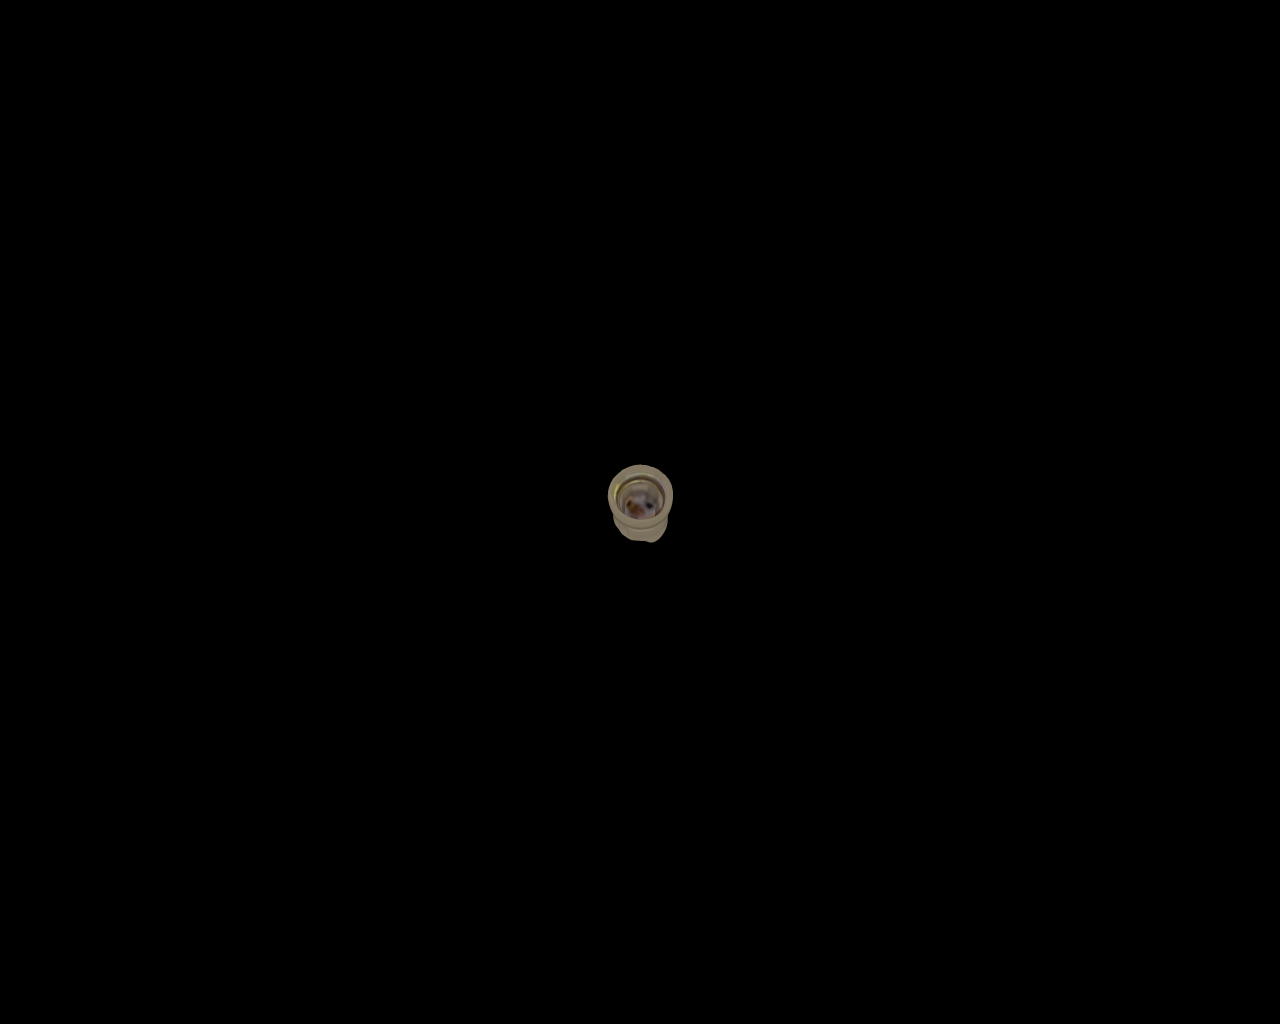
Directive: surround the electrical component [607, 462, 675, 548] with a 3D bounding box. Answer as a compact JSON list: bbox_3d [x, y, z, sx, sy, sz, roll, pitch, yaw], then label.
[{"bbox_3d":[0.001,-0.003,0.650,0.040,0.040,0.046,0,-24,0],"label":"electrical component"}]
